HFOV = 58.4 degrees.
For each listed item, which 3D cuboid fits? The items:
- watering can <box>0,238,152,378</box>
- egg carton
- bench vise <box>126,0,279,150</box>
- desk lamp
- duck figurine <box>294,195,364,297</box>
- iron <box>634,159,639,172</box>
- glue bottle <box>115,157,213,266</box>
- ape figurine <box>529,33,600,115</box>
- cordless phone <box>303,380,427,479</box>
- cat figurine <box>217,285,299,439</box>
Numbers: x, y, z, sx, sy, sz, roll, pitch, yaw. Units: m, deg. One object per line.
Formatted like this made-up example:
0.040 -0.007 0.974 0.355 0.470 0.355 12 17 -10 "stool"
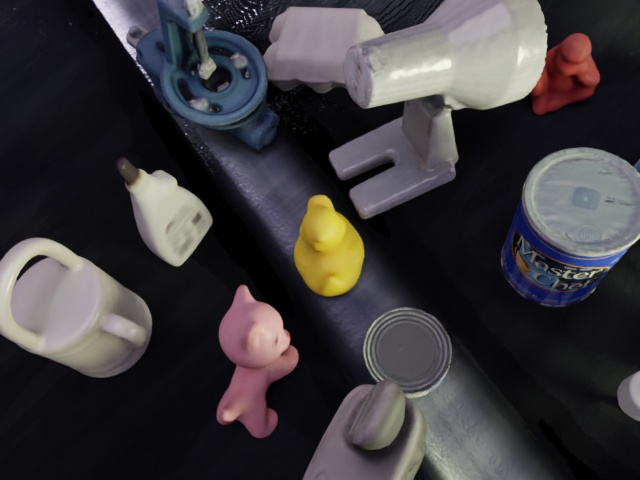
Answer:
-0.255 0.065 0.555 0.172 0.194 0.101 -6 65 6 "watering can"
0.005 -0.237 0.723 0.150 0.069 0.107 5 67 11 "egg carton"
-0.157 -0.202 0.648 0.207 0.220 0.121 14 69 15 "bench vise"
0.107 -0.141 0.582 0.203 0.214 0.117 -27 64 -4 "desk lamp"
0.006 0.002 0.604 0.077 0.086 0.104 -9 65 5 "duck figurine"
0.402 -0.100 0.558 0.118 0.142 0.258 37 76 22 "iron"
-0.169 -0.037 0.600 0.037 0.173 0.078 29 73 20 "glue bottle"
0.278 -0.194 0.648 0.077 0.092 0.076 20 70 17 "ape figurine"
0.028 0.182 0.463 0.094 0.185 0.148 21 70 17 "cordless phone"
-0.068 0.114 0.546 0.067 0.118 0.128 11 68 14 "cat figurine"
